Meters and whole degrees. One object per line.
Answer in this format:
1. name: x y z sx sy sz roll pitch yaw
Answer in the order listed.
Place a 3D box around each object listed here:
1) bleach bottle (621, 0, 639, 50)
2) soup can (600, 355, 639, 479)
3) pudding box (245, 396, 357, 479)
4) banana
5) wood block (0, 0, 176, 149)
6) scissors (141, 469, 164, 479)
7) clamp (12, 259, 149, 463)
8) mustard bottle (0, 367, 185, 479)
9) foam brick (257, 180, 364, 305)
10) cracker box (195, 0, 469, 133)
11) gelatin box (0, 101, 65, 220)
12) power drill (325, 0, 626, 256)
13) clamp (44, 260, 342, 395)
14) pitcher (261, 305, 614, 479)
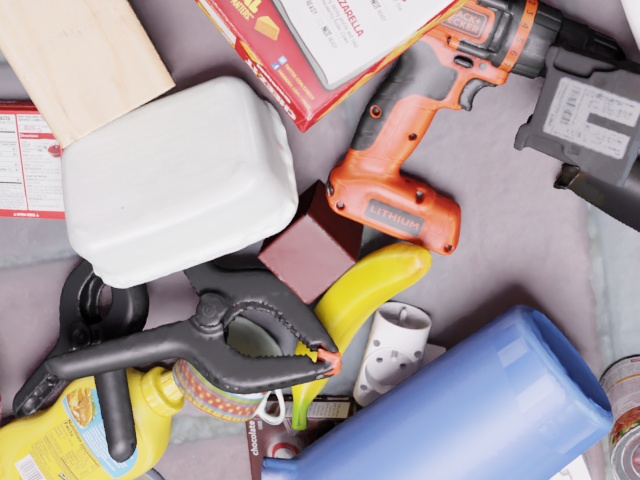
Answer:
1. bleach bottle: 0.234 -0.153 0.679 0.103 0.068 0.251 -4 112 33
2. soup can: 0.243 0.137 0.786 0.068 0.102 0.068 3 112 7
3. pudding box: -0.011 0.184 0.877 0.090 0.039 0.113 -1 111 9
4. banana: 0.025 0.059 0.802 0.037 0.070 0.198 6 132 -32
5. wood block: -0.189 -0.177 0.720 0.090 0.091 0.206 -30 106 -3
6. scissors: -0.109 0.249 0.931 0.202 0.016 0.096 11 113 4
7. clamp: -0.169 0.085 0.831 0.120 0.039 0.171 25 99 21
8. mustard bottle: -0.181 0.158 0.882 0.192 0.058 0.096 -33 89 19
9. foam brick: -0.005 0.001 0.782 0.051 0.078 0.053 -41 101 19
10. cracker box: 0.021 -0.196 0.652 0.213 0.072 0.164 -40 92 -5
11. gelatin box: -0.224 -0.062 0.816 0.073 0.030 0.089 2 112 9
12. power drill: 0.096 -0.087 0.745 0.184 0.057 0.188 22 111 0
13. clamp: -0.087 0.063 0.781 0.210 0.036 0.164 26 76 11
14. pitcher: 0.091 0.165 0.772 0.243 0.149 0.145 -40 62 16
